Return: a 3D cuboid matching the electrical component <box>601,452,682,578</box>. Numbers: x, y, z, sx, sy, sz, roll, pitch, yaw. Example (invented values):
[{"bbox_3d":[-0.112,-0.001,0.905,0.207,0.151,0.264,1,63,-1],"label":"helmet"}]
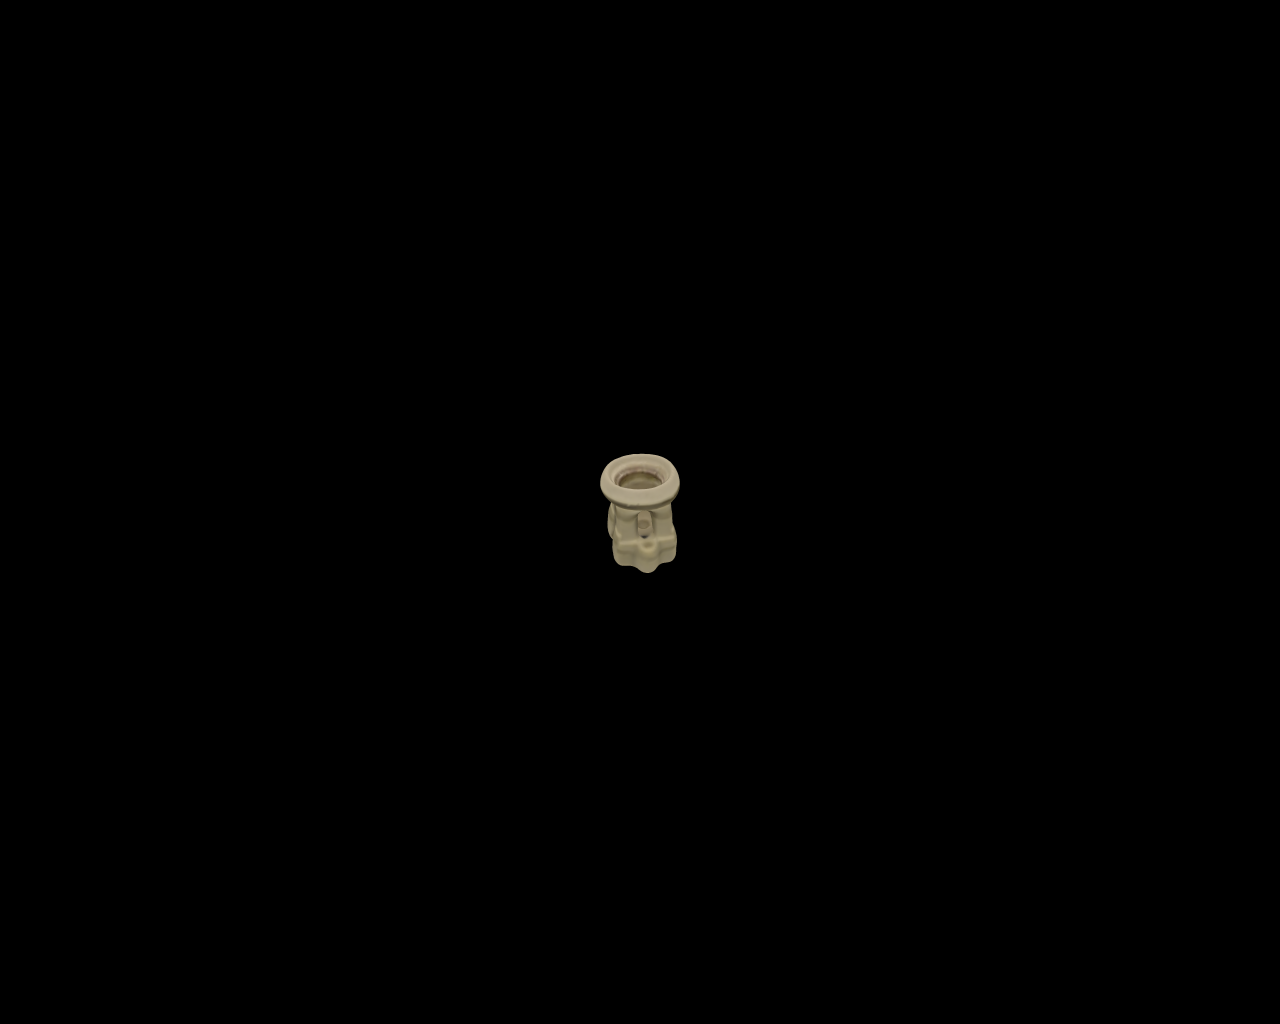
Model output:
[{"bbox_3d":[0.001,-0.003,0.650,0.048,0.055,0.066,-6,36,-7],"label":"electrical component"}]
